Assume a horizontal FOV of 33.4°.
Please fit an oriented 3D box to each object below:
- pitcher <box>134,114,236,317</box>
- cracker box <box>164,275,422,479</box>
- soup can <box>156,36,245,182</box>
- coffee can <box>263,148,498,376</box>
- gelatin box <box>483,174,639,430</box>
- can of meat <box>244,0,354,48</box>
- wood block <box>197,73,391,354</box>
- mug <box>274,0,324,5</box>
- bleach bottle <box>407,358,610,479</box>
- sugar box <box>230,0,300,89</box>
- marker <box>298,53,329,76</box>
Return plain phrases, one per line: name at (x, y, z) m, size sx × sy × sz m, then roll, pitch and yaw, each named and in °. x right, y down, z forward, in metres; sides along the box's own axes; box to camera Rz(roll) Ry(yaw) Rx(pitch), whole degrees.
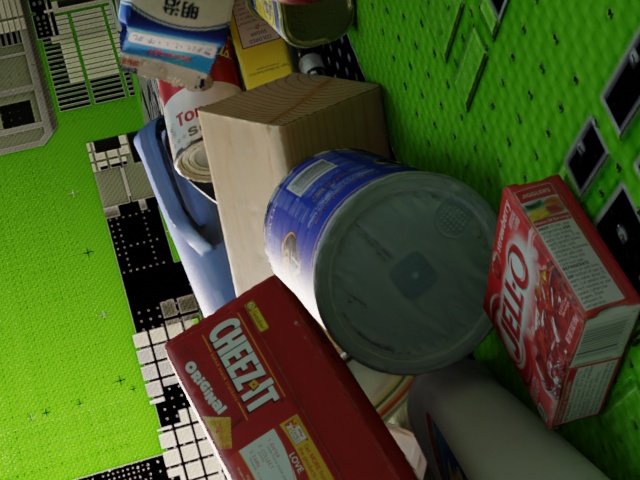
pitcher at (-0.117, -0.028, 1.195) m, size 0.243 × 0.149 × 0.145 m, roll 70°, pitch 156°, yaw 12°
cracker box at (0.019, 0.134, 0.535) m, size 0.164 × 0.072 × 0.213 m, roll 57°, pitch 179°, yaw 31°
soup can at (-0.090, -0.105, 0.835) m, size 0.068 × 0.068 × 0.102 m, roll 97°, pitch 160°, yaw -62°
coffee can at (0.031, 0.006, 0.588) m, size 0.140 × 0.102 × 0.103 m, roll -144°, pitch 40°, yaw -73°
gelatin box at (0.100, 0.028, 0.462) m, size 0.089 × 0.030 × 0.073 m, roll 90°, pitch 162°, yaw -51°
can of meat at (-0.018, -0.186, 0.707) m, size 0.084 × 0.057 × 0.102 m, roll -126°, pitch 24°, yaw -57°
wood block at (-0.004, 0.001, 0.727) m, size 0.090 × 0.090 × 0.206 m, roll 17°, pitch 125°, yaw 47°
mug at (-0.021, -0.194, 0.599) m, size 0.117 × 0.093 × 0.081 m, roll 40°, pitch 164°, yaw 12°
bleach bottle at (0.096, 0.129, 0.538) m, size 0.251 × 0.068 × 0.102 m, roll -130°, pitch 22°, yaw -72°
sugar box at (-0.036, -0.128, 0.849) m, size 0.093 × 0.048 × 0.176 m, roll 27°, pitch -130°, yaw -82°
marker at (0.011, -0.090, 0.783) m, size 0.020 × 0.020 × 0.121 m, roll 91°, pitch 161°, yaw -55°
